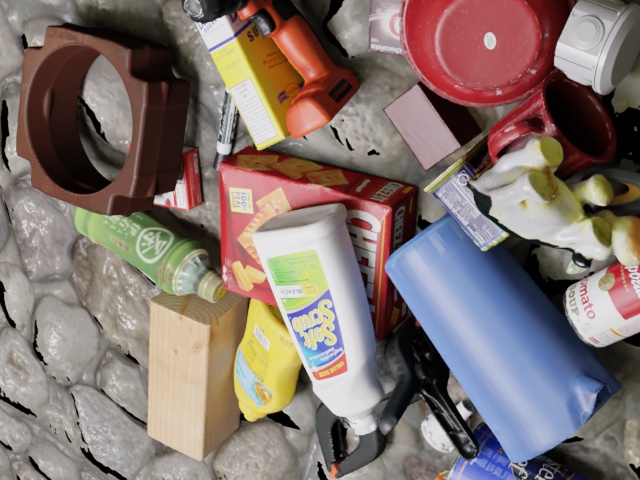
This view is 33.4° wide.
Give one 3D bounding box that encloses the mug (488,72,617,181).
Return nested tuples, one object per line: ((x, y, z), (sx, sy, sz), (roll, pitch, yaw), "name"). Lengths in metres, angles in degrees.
((0.200, -0.091, 0.968), (0.082, 0.117, 0.093), (-38, 69, 44), "mug")

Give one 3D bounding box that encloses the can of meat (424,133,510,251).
((0.160, -0.046, 1.022), (0.084, 0.101, 0.058), (49, 128, 1), "can of meat")

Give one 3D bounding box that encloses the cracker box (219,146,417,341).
((-0.008, 0.001, 1.175), (0.214, 0.072, 0.164), (16, 121, 26), "cracker box")

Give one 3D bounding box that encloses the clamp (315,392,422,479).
((0.052, 0.201, 1.254), (0.165, 0.036, 0.210), (22, 120, 26), "clamp")

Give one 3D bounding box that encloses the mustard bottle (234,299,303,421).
((-0.063, 0.152, 1.286), (0.096, 0.058, 0.192), (48, 137, 32), "mustard bottle")

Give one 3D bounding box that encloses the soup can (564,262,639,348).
((0.290, 0.053, 1.003), (0.102, 0.068, 0.068), (-33, 92, 39), "soup can")

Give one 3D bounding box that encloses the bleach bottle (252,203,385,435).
((0.016, 0.091, 1.120), (0.103, 0.068, 0.251), (-9, 110, 34), "bleach bottle")

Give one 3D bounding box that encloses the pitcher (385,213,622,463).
((0.171, 0.093, 1.073), (0.149, 0.144, 0.243), (-38, 85, 18), "pitcher")

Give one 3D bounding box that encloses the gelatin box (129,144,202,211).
((-0.185, -0.079, 1.282), (0.089, 0.030, 0.073), (11, 116, 30), "gelatin box")

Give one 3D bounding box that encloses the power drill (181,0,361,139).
((-0.044, -0.197, 1.045), (0.057, 0.184, 0.187), (-21, 108, 35), "power drill")

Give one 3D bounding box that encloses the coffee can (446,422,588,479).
((0.213, 0.273, 1.139), (0.140, 0.102, 0.103), (27, 124, 21), "coffee can")

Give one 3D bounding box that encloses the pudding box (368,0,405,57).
((0.103, -0.219, 1.016), (0.114, 0.039, 0.090), (15, 119, 27), "pudding box")

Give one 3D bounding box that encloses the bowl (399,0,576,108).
((0.149, -0.186, 0.954), (0.162, 0.055, 0.162), (4, 117, 7), "bowl")

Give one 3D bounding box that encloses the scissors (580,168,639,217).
((0.319, -0.049, 0.945), (0.202, 0.016, 0.096), (-22, 133, 39), "scissors")

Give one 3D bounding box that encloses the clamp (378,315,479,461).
((0.099, 0.150, 1.123), (0.039, 0.120, 0.171), (-46, 42, 30), "clamp")

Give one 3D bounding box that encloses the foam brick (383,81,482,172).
((0.110, -0.118, 1.051), (0.051, 0.052, 0.078), (-33, 91, 40), "foam brick")

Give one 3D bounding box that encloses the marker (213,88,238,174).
((-0.105, -0.129, 1.211), (0.020, 0.020, 0.121), (26, 124, 21), "marker")

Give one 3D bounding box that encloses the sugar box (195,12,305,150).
((-0.065, -0.191, 1.107), (0.048, 0.093, 0.176), (-18, 102, 37), "sugar box")

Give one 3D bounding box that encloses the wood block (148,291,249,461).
((-0.155, 0.159, 1.337), (0.090, 0.090, 0.206), (21, 122, 25), "wood block")
